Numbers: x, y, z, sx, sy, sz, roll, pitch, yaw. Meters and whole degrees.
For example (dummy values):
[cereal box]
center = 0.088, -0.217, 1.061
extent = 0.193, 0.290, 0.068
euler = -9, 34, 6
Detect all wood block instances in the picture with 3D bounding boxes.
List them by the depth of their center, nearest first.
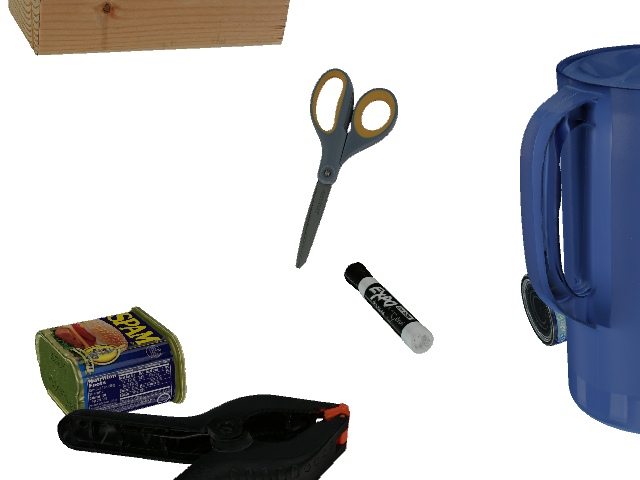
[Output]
[wood block]
center = -0.133, -0.210, 0.850
extent = 0.205, 0.091, 0.090
euler = -8, 39, -28

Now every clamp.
[clamp]
center = -0.057, 0.128, 0.607
extent = 0.171, 0.039, 0.120
euler = -6, 34, -17

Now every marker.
[marker]
center = 0.049, 0.048, 0.803
extent = 0.020, 0.020, 0.121
euler = 0, 24, -25

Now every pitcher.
[pitcher]
center = 0.209, 0.001, 0.688
extent = 0.149, 0.243, 0.144
euler = 3, 21, 16

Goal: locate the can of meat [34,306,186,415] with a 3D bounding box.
[can of meat]
center = -0.163, 0.095, 0.817
extent = 0.083, 0.057, 0.102
euler = -11, 20, -30

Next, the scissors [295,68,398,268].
[scissors]
center = 0.027, -0.071, 1.040
extent = 0.096, 0.202, 0.016
euler = 1, -12, 4

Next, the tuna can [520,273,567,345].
[tuna can]
center = 0.255, 0.073, 1.184
extent = 0.033, 0.086, 0.086
euler = -17, 2, -8
